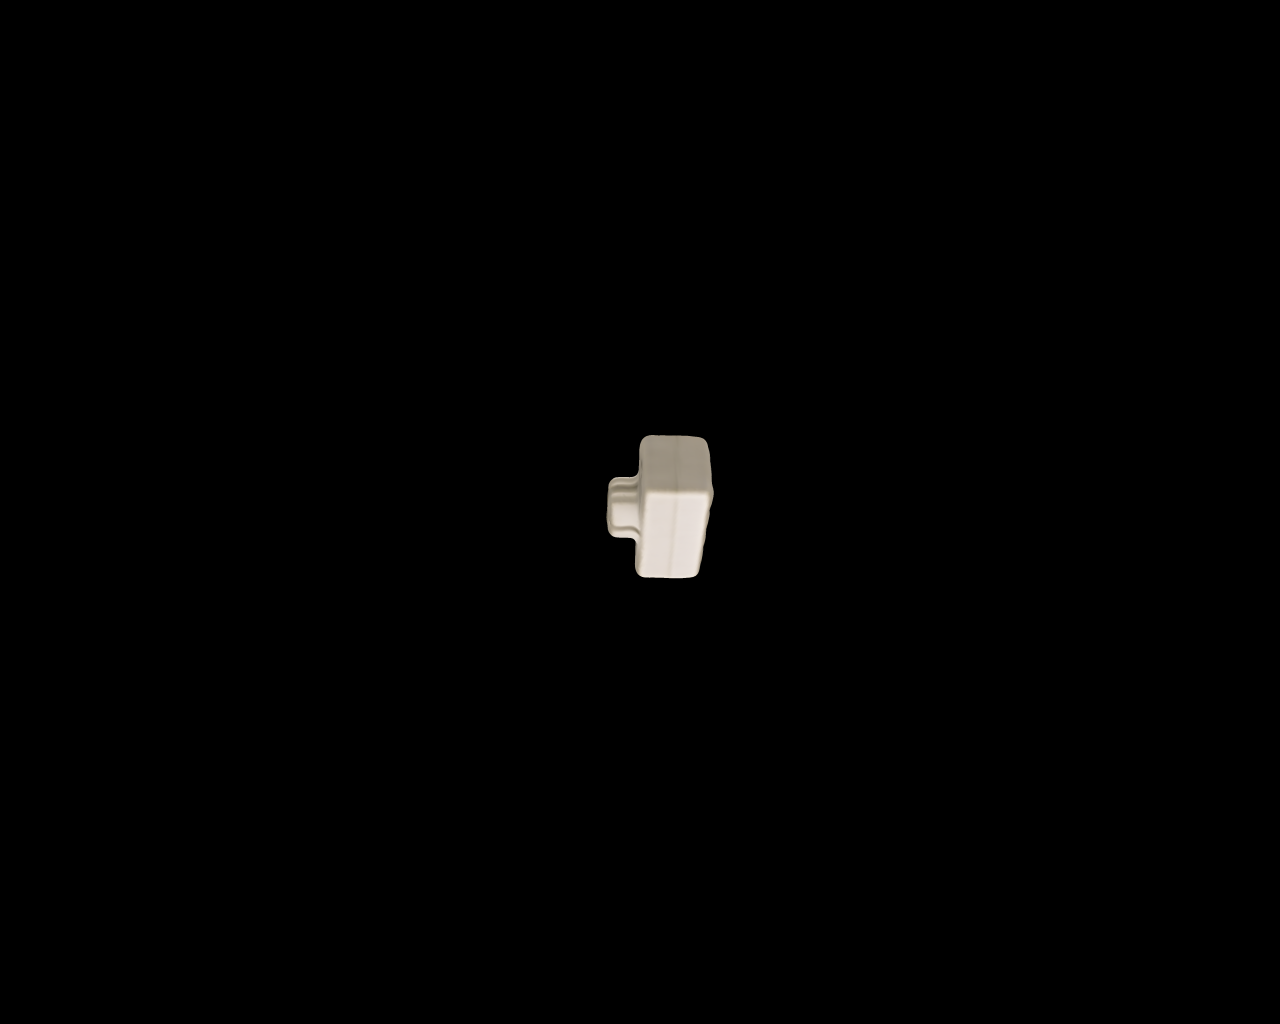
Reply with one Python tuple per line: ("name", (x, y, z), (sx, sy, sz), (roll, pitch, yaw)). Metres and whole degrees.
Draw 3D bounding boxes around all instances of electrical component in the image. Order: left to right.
("electrical component", (0.001, -0.003, 0.650), (0.076, 0.047, 0.083), (2, -40, -2))
